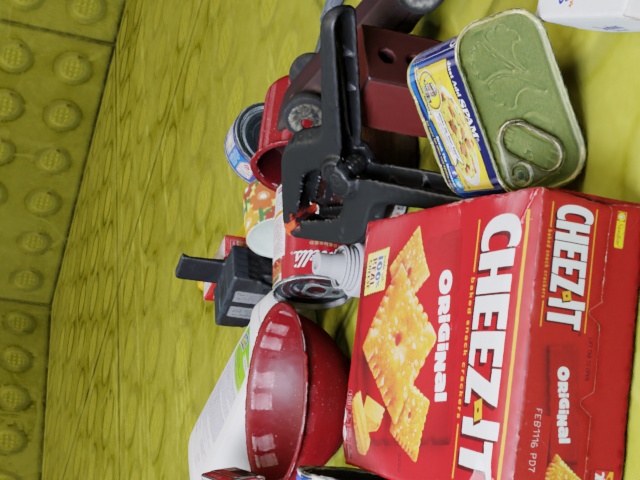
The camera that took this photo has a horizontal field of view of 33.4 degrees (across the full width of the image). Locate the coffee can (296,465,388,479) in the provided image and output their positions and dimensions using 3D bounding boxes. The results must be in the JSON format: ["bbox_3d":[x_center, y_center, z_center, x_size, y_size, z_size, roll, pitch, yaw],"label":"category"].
[{"bbox_3d":[0.027,0.218,0.661,0.103,0.102,0.140,168,111,-70],"label":"coffee can"}]

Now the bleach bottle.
[{"bbox_3d":[-0.059,0.141,1.019,0.102,0.068,0.251,-105,32,-48],"label":"bleach bottle"}]

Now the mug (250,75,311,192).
[{"bbox_3d":[-0.003,-0.098,0.948,0.117,0.093,0.081,-18,54,35],"label":"mug"}]

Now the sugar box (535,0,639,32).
[{"bbox_3d":[0.166,-0.197,0.546,0.093,0.048,0.176,-145,62,-70],"label":"sugar box"}]

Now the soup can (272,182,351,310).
[{"bbox_3d":[-0.006,0.001,0.920,0.069,0.068,0.102,130,146,-57],"label":"soup can"}]

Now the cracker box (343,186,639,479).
[{"bbox_3d":[0.086,0.063,0.610,0.214,0.072,0.164,169,109,-70],"label":"cracker box"}]

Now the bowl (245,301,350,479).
[{"bbox_3d":[-0.015,0.134,0.895,0.162,0.055,0.162,-173,90,-71],"label":"bowl"}]

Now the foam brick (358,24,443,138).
[{"bbox_3d":[0.058,-0.113,0.772,0.051,0.078,0.053,124,147,-50],"label":"foam brick"}]

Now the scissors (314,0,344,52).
[{"bbox_3d":[0.016,-0.225,1.047,0.096,0.016,0.202,-131,52,-66],"label":"scissors"}]

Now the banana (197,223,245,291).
[{"bbox_3d":[-0.071,-0.022,1.128,0.070,0.037,0.198,33,108,37],"label":"banana"}]

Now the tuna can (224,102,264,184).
[{"bbox_3d":[-0.051,-0.095,1.072,0.034,0.086,0.086,131,144,-55],"label":"tuna can"}]

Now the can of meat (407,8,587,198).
[{"bbox_3d":[0.099,-0.074,0.621,0.102,0.057,0.084,69,165,-6],"label":"can of meat"}]

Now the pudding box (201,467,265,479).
[{"bbox_3d":[-0.067,0.250,0.889,0.090,0.039,0.113,160,105,-71],"label":"pudding box"}]

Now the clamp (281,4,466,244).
[{"bbox_3d":[0.019,-0.061,0.753,0.164,0.036,0.210,56,147,-3],"label":"clamp"}]

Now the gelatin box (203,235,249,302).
[{"bbox_3d":[-0.075,0.035,1.097,0.089,0.073,0.030,122,152,-49],"label":"gelatin box"}]
